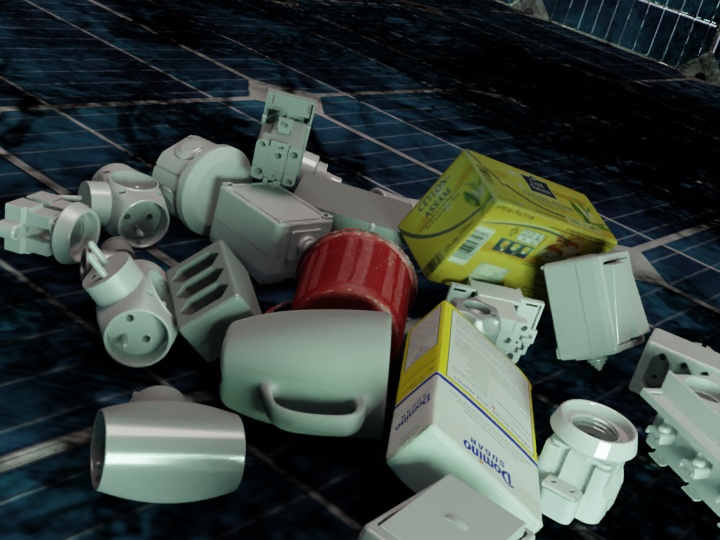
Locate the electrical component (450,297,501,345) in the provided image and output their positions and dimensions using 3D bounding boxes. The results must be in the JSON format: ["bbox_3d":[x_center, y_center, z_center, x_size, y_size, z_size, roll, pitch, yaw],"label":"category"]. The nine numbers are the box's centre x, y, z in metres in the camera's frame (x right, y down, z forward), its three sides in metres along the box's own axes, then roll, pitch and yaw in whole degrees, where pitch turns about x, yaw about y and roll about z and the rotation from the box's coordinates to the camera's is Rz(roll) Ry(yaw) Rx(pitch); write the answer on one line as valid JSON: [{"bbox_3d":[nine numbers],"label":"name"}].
[{"bbox_3d":[0.078,0.055,0.798,0.043,0.062,0.043,14,22,-6],"label":"electrical component"}]

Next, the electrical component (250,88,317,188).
[{"bbox_3d":[-0.066,-0.108,0.908,0.042,0.081,0.063,14,44,-3],"label":"electrical component"}]

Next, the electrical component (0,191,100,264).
[{"bbox_3d":[-0.232,-0.032,0.814,0.055,0.048,0.066,15,21,17],"label":"electrical component"}]

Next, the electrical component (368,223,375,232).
[{"bbox_3d":[0.000,0.000,0.855,0.047,0.075,0.083,15,22,-2],"label":"electrical component"}]

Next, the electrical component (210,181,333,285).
[{"bbox_3d":[-0.071,-0.028,0.890,0.062,0.061,0.096,-8,32,-45],"label":"electrical component"}]

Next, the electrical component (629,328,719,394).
[{"bbox_3d":[0.275,0.083,0.886,0.083,0.047,0.076,24,23,17],"label":"electrical component"}]

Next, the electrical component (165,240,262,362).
[{"bbox_3d":[-0.091,0.032,0.742,0.076,0.047,0.065,55,6,-41],"label":"electrical component"}]

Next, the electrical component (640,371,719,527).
[{"bbox_3d":[0.255,0.129,0.744,0.079,0.063,0.121,5,25,-26],"label":"electrical component"}]

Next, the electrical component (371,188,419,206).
[{"bbox_3d":[0.039,-0.054,1.057,0.065,0.044,0.044,7,24,-34],"label":"electrical component"}]

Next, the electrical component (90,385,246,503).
[{"bbox_3d":[-0.112,0.092,0.608,0.077,0.043,0.079,6,25,-24],"label":"electrical component"}]

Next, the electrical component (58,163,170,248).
[{"bbox_3d":[-0.207,-0.054,0.883,0.079,0.044,0.077,0,28,-33],"label":"electrical component"}]

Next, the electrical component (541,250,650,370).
[{"bbox_3d":[0.198,0.034,0.888,0.061,0.096,0.062,-11,-1,37],"label":"electrical component"}]

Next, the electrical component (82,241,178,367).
[{"bbox_3d":[-0.158,0.015,0.721,0.044,0.079,0.077,-30,27,4],"label":"electrical component"}]

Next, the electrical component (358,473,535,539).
[{"bbox_3d":[0.037,0.152,0.545,0.062,0.061,0.096,29,26,29],"label":"electrical component"}]

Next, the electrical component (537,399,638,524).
[{"bbox_3d":[0.145,0.121,0.696,0.058,0.057,0.078,26,24,23],"label":"electrical component"}]

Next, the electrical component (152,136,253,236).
[{"bbox_3d":[-0.137,-0.074,0.934,0.051,0.080,0.080,26,24,35],"label":"electrical component"}]

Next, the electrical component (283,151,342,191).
[{"bbox_3d":[-0.050,-0.096,1.089,0.062,0.048,0.048,21,22,-6],"label":"electrical component"}]

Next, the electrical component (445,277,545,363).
[{"bbox_3d":[0.108,0.042,0.875,0.081,0.042,0.063,12,24,-9],"label":"electrical component"}]
